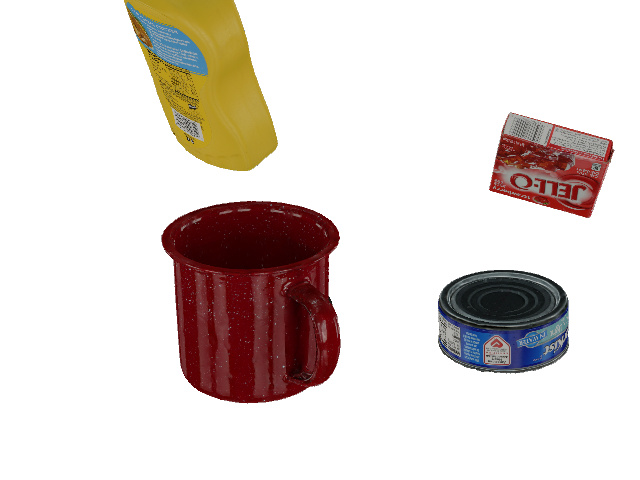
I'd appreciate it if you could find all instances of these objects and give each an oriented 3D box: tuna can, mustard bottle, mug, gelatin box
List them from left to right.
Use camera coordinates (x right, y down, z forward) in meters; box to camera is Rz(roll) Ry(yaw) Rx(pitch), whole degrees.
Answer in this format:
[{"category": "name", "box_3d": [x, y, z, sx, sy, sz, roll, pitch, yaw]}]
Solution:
[{"category": "mustard bottle", "box_3d": [-0.089, -0.138, 0.730, 0.058, 0.191, 0.096, -41, 53, -21]}, {"category": "mug", "box_3d": [-0.029, 0.037, 0.565, 0.093, 0.081, 0.117, -19, 30, -36]}, {"category": "tuna can", "box_3d": [0.120, 0.051, 0.701, 0.086, 0.034, 0.086, -4, 24, 2]}, {"category": "gelatin box", "box_3d": [0.189, -0.061, 0.880, 0.089, 0.030, 0.073, 18, -34, 12]}]

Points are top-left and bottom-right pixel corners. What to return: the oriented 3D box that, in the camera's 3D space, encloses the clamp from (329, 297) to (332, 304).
[{"category": "clamp", "box_3d": [-0.081, 0.067, 1.056, 0.120, 0.039, 0.171, 17, 21, 34]}]
